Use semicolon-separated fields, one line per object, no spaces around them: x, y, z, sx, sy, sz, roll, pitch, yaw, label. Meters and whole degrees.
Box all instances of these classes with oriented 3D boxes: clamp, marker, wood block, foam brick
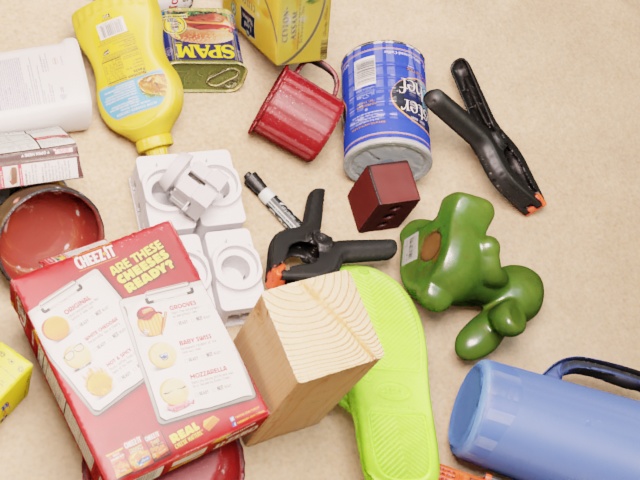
0.205;-0.125;1.291;0.210;0.036;0.164;50;31;-14;clamp
-0.043;-0.031;1.200;0.020;0.020;0.121;-39;80;-29;marker
-0.008;0.001;1.151;0.120;0.039;0.171;38;38;27;clamp
-0.025;0.118;1.023;0.090;0.206;0.091;-14;69;-24;wood block
0.071;-0.048;1.212;0.053;0.078;0.051;-9;69;-20;foam brick

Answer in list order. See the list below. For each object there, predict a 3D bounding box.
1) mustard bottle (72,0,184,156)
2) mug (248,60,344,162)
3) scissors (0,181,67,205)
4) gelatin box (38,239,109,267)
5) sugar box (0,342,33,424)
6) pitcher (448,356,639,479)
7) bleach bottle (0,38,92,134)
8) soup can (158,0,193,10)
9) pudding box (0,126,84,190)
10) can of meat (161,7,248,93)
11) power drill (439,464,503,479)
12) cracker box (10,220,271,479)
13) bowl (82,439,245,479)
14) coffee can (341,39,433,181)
-0.202;-0.172;1.175;0.096;0.058;0.191;-17;89;13;mustard bottle
-0.020;-0.153;1.223;0.081;0.093;0.117;29;81;-8;mug
-0.337;-0.017;1.100;0.096;0.016;0.201;29;59;-2;scissors
-0.233;0.052;1.065;0.073;0.030;0.089;-20;111;-27;gelatin box
-0.333;0.178;0.960;0.048;0.093;0.176;35;60;1;sugar box
0.266;0.203;1.126;0.242;0.149;0.145;19;102;-5;pitcher
-0.375;-0.151;1.129;0.250;0.068;0.102;-10;67;-19;bleach bottle
-0.207;-0.292;1.248;0.102;0.069;0.068;-17;71;-24;soup can
-0.295;-0.084;1.077;0.089;0.114;0.039;-11;108;-21;pudding box
-0.142;-0.222;1.242;0.102;0.058;0.084;-3;63;-19;can of meat
0.167;0.321;1.045;0.184;0.057;0.187;18;45;5;power drill
-0.169;0.110;0.992;0.164;0.072;0.214;-22;73;-25;cracker box
-0.145;0.211;1.026;0.162;0.055;0.162;7;63;-15;bowl
0.076;-0.147;1.247;0.102;0.103;0.140;7;62;-15;coffee can
